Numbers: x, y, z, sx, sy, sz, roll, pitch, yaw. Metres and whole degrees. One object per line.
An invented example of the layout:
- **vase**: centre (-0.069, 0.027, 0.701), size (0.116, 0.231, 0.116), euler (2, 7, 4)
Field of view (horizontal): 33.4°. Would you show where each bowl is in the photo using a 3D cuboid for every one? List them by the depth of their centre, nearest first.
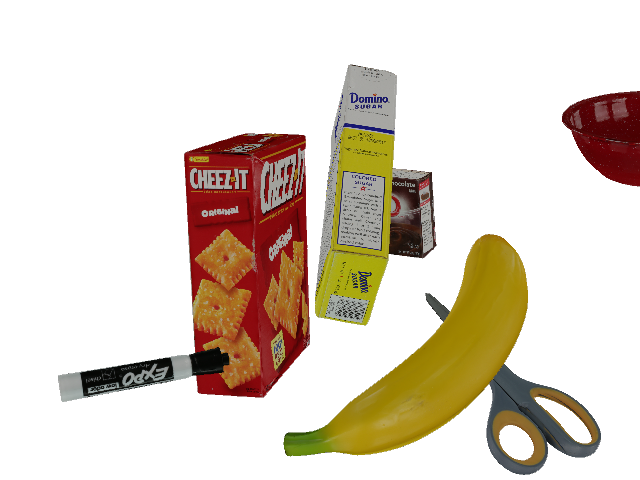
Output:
- **bowl**: centre (0.303, -0.090, 0.974), size (0.162, 0.055, 0.162), euler (-4, 23, 2)

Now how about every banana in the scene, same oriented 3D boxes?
- **banana**: centre (0.065, 0.051, 0.549), size (0.070, 0.037, 0.197), euler (18, 41, 34)

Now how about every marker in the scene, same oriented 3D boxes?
- **marker**: centre (-0.124, 0.094, 0.758), size (0.121, 0.020, 0.020), euler (-9, 2, -14)

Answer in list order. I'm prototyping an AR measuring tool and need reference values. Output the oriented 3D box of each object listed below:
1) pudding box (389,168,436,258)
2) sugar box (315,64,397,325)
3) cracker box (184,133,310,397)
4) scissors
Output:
- **pudding box**: centre (0.069, -0.034, 1.169), size (0.114, 0.090, 0.039), euler (6, 24, 31)
- **sugar box**: centre (0.028, -0.036, 0.797), size (0.048, 0.176, 0.093), euler (10, -35, -3)
- **cracker box**: centre (-0.060, 0.016, 0.976), size (0.072, 0.214, 0.164), euler (2, 12, 14)
- **scissors**: centre (0.133, 0.119, 0.871), size (0.096, 0.016, 0.202), euler (-34, 53, -32)
